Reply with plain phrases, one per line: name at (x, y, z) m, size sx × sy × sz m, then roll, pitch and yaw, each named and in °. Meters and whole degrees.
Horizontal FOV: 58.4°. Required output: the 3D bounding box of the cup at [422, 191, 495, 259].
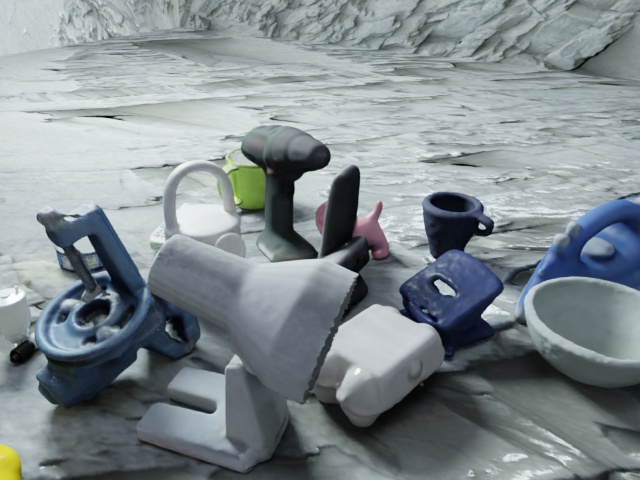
cup at (0.207, -0.011, 0.863) m, size 0.092 × 0.095 × 0.117 m, roll -23°, pitch 36°, yaw -36°

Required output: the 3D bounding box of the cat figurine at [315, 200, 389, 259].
cat figurine at (0.044, -0.025, 0.860) m, size 0.128 × 0.118 × 0.067 m, roll -14°, pitch 32°, yaw -26°

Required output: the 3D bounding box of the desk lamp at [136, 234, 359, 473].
desk lamp at (-0.071, 0.102, 0.519) m, size 0.202 × 0.214 × 0.118 m, roll 9°, pitch 29°, yaw 15°

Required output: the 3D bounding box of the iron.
iron at (0.364, 0.015, 0.770) m, size 0.259 × 0.141 × 0.118 m, roll -17°, pitch 33°, yaw -29°

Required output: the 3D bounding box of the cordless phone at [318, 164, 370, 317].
cordless phone at (0.007, 0.003, 0.736) m, size 0.094 × 0.185 × 0.148 m, roll 14°, pitch 31°, yaw 23°

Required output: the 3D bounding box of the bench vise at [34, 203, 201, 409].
bench vise at (-0.219, 0.045, 0.614) m, size 0.121 × 0.220 × 0.208 m, roll 12°, pitch 30°, yaw 21°

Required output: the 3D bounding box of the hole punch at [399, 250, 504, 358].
hole punch at (0.159, 0.074, 0.707) m, size 0.101 × 0.091 × 0.108 m, roll -13°, pitch 31°, yaw -24°

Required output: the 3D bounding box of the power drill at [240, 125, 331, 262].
power drill at (-0.050, -0.073, 0.851) m, size 0.076 × 0.208 × 0.228 m, roll -15°, pitch 32°, yaw -27°

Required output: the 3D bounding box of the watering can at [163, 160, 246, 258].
watering can at (-0.146, -0.008, 0.742) m, size 0.172 × 0.194 × 0.101 m, roll 19°, pitch 33°, yaw 31°

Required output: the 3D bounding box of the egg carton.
egg carton at (0.061, 0.132, 0.619) m, size 0.107 × 0.069 × 0.151 m, roll 24°, pitch 36°, yaw 36°

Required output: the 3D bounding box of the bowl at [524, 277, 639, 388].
bowl at (0.313, 0.114, 0.653) m, size 0.167 × 0.075 × 0.167 m, roll 1°, pitch 28°, yaw 0°

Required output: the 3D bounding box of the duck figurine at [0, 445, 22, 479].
duck figurine at (-0.305, 0.186, 0.489) m, size 0.078 × 0.086 × 0.104 m, roll -24°, pitch 37°, yaw -38°
